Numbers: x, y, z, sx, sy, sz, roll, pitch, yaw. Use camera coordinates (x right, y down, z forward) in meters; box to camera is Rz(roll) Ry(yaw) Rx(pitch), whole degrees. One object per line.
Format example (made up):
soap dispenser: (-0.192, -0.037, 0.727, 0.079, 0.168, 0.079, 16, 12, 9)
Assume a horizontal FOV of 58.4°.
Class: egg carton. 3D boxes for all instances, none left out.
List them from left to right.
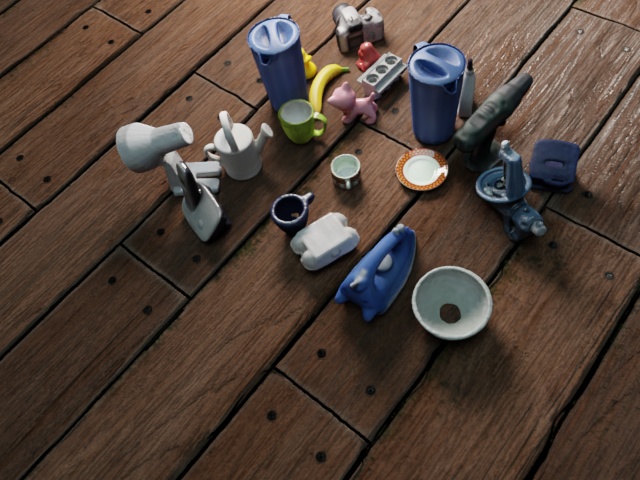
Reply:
egg carton: (0.012, 0.005, 1.343, 0.150, 0.069, 0.107, -32, 61, -10)

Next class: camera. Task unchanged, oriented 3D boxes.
camera: (0.100, -0.644, 1.676, 0.143, 0.101, 0.136, -21, 60, -4)

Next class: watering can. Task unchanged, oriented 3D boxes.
watering can: (-0.208, -0.249, 1.445, 0.173, 0.194, 0.100, -33, 61, -10)

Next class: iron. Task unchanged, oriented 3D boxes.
iron: (0.138, 0.044, 1.262, 0.118, 0.142, 0.259, 29, 69, 22)

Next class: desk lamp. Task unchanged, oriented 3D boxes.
desk lamp: (-0.374, -0.211, 1.435, 0.203, 0.214, 0.118, -4, 60, 6)

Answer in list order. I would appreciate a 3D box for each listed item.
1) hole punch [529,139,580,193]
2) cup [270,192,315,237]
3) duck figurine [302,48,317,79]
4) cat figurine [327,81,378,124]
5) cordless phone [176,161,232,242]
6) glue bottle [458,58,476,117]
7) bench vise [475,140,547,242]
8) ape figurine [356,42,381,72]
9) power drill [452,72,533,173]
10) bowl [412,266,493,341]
hole punch: (0.553, -0.175, 1.355, 0.108, 0.091, 0.101, 10, 63, 13)
cup: (-0.056, -0.058, 1.374, 0.118, 0.095, 0.091, -39, 63, -13)
duck figurine: (-0.064, -0.514, 1.635, 0.104, 0.086, 0.077, 19, 65, 18)
cat figurine: (0.086, -0.367, 1.513, 0.127, 0.118, 0.067, 0, 61, 8)
cordless phone: (-0.294, -0.095, 1.376, 0.094, 0.185, 0.147, -36, 62, -12)
glue bottle: (0.375, -0.396, 1.456, 0.037, 0.173, 0.078, 3, 61, 10)
bench vise: (0.436, -0.113, 1.262, 0.121, 0.220, 0.207, -43, 64, -15)
ape figurine: (0.133, -0.517, 1.605, 0.076, 0.092, 0.078, 6, 62, 11)
power drill: (0.405, -0.264, 1.358, 0.230, 0.209, 0.075, -40, 63, -14)
bowl: (0.280, 0.145, 1.224, 0.167, 0.075, 0.167, -3, 61, 6)
